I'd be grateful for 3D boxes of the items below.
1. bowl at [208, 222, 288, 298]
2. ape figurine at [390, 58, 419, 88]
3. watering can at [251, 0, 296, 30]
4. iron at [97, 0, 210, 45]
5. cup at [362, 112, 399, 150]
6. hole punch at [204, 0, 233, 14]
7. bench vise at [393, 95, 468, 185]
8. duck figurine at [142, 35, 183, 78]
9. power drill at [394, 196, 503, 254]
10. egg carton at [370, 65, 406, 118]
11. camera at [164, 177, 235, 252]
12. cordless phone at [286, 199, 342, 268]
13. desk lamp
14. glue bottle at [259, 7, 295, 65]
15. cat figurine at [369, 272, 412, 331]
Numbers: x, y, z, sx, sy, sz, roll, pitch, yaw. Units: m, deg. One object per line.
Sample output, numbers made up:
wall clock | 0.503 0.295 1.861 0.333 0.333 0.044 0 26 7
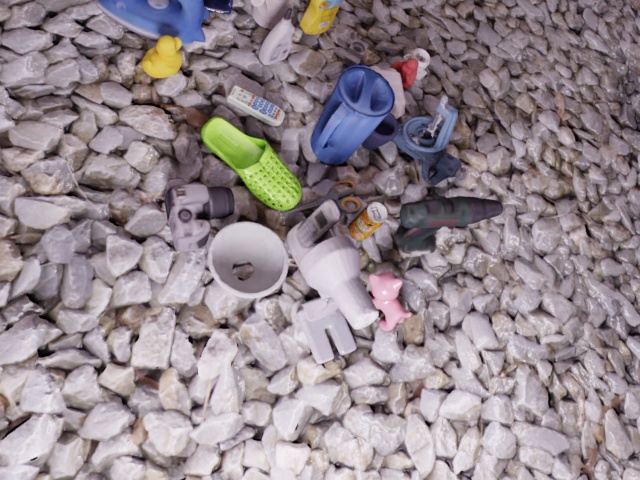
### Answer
bowl | -0.154 0.050 1.187 0.168 0.074 0.167 8 65 -18
ape figurine | 0.235 -0.458 1.551 0.076 0.092 0.078 -14 73 -26
watering can | -0.105 -0.626 1.434 0.101 0.193 0.173 24 61 -10
iron | -0.382 -0.555 1.326 0.259 0.141 0.118 10 64 -17
cup | 0.128 -0.277 1.429 0.118 0.094 0.092 45 60 2
hole punch | -0.264 -0.641 1.439 0.109 0.091 0.101 7 65 -18
bench vise | 0.300 -0.251 1.412 0.207 0.219 0.121 31 60 -6
duck figurine | -0.358 -0.428 1.312 0.077 0.086 0.105 46 60 3
power drill | 0.272 -0.039 1.314 0.230 0.208 0.075 -2 68 -22
egg carton | 0.165 -0.388 1.507 0.107 0.069 0.150 1 67 -21
camera | -0.244 -0.064 1.187 0.137 0.100 0.143 -8 71 -24
cordless phone | 0.011 0.004 1.208 0.094 0.184 0.147 -25 78 -28
desk lamp | 0.034 0.120 1.149 0.118 0.213 0.203 -17 75 -26
glue bottle | -0.095 -0.501 1.395 0.078 0.173 0.037 -28 79 -28
cat figurine | 0.151 0.124 1.248 0.067 0.117 0.128 -33 82 -29
